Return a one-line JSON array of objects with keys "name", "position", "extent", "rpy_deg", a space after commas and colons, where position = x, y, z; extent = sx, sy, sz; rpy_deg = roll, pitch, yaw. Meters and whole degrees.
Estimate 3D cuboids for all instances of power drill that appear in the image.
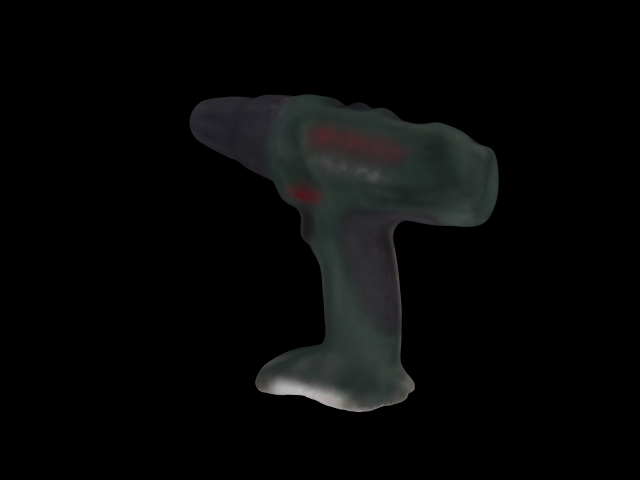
[{"name": "power drill", "position": [0.004, 0.001, 0.400], "extent": [0.228, 0.208, 0.076], "rpy_deg": [3, 7, 26]}]
